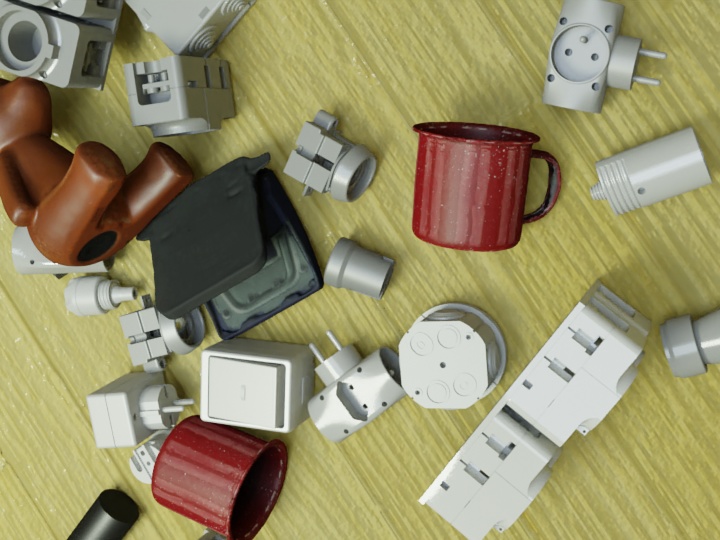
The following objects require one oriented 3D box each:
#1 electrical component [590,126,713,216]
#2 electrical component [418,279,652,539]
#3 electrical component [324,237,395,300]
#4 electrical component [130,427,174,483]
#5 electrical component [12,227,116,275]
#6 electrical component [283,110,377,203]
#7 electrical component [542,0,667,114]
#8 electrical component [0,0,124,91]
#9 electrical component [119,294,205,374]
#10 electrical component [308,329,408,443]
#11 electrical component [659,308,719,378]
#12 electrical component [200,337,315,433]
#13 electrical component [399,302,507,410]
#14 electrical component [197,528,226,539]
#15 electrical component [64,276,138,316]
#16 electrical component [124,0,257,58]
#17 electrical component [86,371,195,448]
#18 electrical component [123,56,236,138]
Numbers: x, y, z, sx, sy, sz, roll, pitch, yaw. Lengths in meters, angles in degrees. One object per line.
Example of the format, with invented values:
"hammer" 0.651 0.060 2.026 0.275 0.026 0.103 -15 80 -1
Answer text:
"electrical component" 0.204 -0.068 0.766 0.081 0.043 0.043 -20 91 20
"electrical component" 0.133 0.104 0.783 0.060 0.105 0.186 39 108 10
"electrical component" 0.000 0.000 0.848 0.046 0.040 0.040 21 104 10
"electrical component" -0.172 0.160 0.926 0.040 0.046 0.040 3 99 18
"electrical component" -0.253 -0.036 0.923 0.077 0.043 0.079 -2 77 4
"electrical component" -0.021 -0.083 0.840 0.055 0.048 0.066 31 107 20
"electrical component" 0.176 -0.149 0.763 0.079 0.044 0.077 14 102 16
"electrical component" -0.286 -0.219 0.847 0.186 0.060 0.105 20 104 15
"electrical component" -0.165 0.051 0.909 0.055 0.048 0.066 -15 93 28
"electrical component" -0.010 0.085 0.861 0.077 0.043 0.079 -38 85 20
"electrical component" 0.248 0.051 0.768 0.055 0.045 0.045 -17 92 21
"electrical component" -0.091 0.093 0.881 0.096 0.061 0.061 5 100 18
"electrical component" 0.070 0.068 0.828 0.080 0.051 0.080 3 99 18
"electrical component" -0.127 0.336 0.929 0.105 0.060 0.186 23 104 14
"electrical component" -0.222 0.022 0.929 0.061 0.035 0.035 -3 97 16
"electrical component" -0.137 -0.227 0.855 0.099 0.048 0.099 47 109 7
"electrical component" -0.178 0.116 0.910 0.077 0.066 0.047 -6 99 20
"electrical component" -0.140 -0.135 0.848 0.050 0.089 0.055 -5 96 20
